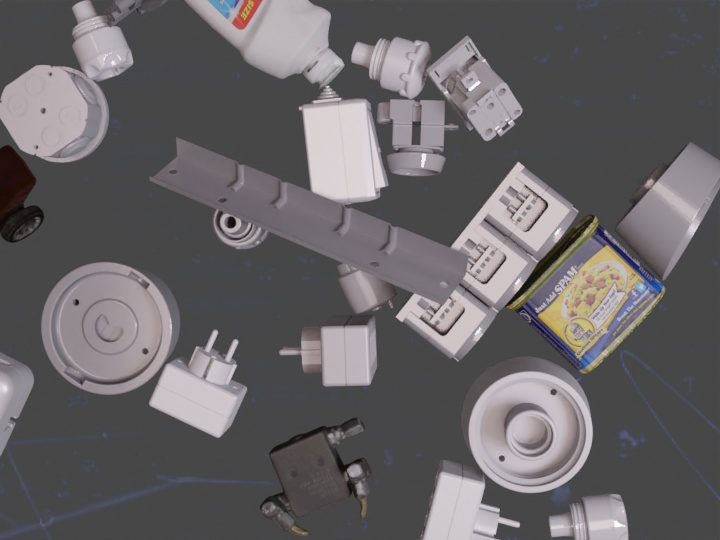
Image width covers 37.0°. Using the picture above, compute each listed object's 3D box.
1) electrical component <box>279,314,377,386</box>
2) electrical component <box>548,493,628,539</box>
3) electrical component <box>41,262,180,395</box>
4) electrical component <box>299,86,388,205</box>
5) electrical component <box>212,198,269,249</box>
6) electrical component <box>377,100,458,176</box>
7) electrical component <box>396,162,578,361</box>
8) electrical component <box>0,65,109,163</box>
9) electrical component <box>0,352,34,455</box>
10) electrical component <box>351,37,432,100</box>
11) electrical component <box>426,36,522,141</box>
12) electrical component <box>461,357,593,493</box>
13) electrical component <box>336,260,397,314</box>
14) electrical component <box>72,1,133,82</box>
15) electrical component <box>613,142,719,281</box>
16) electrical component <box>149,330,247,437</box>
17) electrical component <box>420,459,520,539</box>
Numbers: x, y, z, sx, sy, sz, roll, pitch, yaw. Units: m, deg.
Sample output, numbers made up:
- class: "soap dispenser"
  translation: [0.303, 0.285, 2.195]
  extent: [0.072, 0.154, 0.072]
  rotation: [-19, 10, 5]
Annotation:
- class: "electrical component"
  translation: [-0.027, 0.064, 0.871]
  extent: [0.076, 0.083, 0.047]
  rotation: [-2, 93, 4]
- class: "electrical component"
  translation: [0.187, 0.208, 0.884]
  extent: [0.062, 0.043, 0.043]
  rotation: [-7, 93, 7]
- class: "electrical component"
  translation: [-0.202, 0.045, 0.895]
  extent: [0.108, 0.060, 0.108]
  rotation: [0, 94, 4]
- class: "electrical component"
  translation: [-0.012, -0.101, 0.869]
  extent: [0.061, 0.061, 0.096]
  rotation: [-6, 95, 5]
- class: "electrical component"
  translation: [-0.100, -0.040, 0.881]
  extent: [0.048, 0.062, 0.048]
  rotation: [0, 94, 4]
- class: "electrical component"
  translation: [0.046, -0.107, 0.875]
  extent: [0.066, 0.048, 0.055]
  rotation: [2, 86, 4]
- class: "electrical component"
  translation: [0.100, -0.006, 0.854]
  extent: [0.062, 0.089, 0.150]
  rotation: [38, 96, 1]
- class: "electrical component"
  translation: [-0.254, -0.130, 0.893]
  extent: [0.080, 0.051, 0.080]
  rotation: [0, 94, 4]
- class: "electrical component"
  translation: [-0.325, 0.121, 0.910]
  extent: [0.054, 0.059, 0.095]
  rotation: [26, 95, 2]
- class: "electrical component"
  translation: [0.025, -0.168, 0.873]
  extent: [0.062, 0.048, 0.048]
  rotation: [18, 95, 10]
- class: "electrical component"
  translation: [0.092, -0.139, 0.850]
  extent: [0.042, 0.081, 0.063]
  rotation: [-39, 50, 7]
- class: "electrical component"
  translation: [0.137, 0.128, 0.874]
  extent: [0.108, 0.060, 0.108]
  rotation: [0, 94, 4]
- class: "electrical component"
  translation: [0.000, 0.000, 0.887]
  extent: [0.040, 0.040, 0.078]
  rotation: [-24, 91, 6]
- class: "electrical component"
  translation: [-0.218, -0.191, 0.890]
  extent: [0.043, 0.043, 0.062]
  rotation: [-24, 90, 6]
- class: "electrical component"
  translation: [0.246, -0.048, 0.838]
  extent: [0.064, 0.099, 0.099]
  rotation: [41, 96, 7]
- class: "electrical component"
  translation: [-0.127, 0.088, 0.899]
  extent: [0.066, 0.047, 0.076]
  rotation: [25, 95, 2]
- class: "electrical component"
  translation: [0.093, 0.210, 0.889]
  extent: [0.076, 0.047, 0.083]
  rotation: [14, 94, 4]
